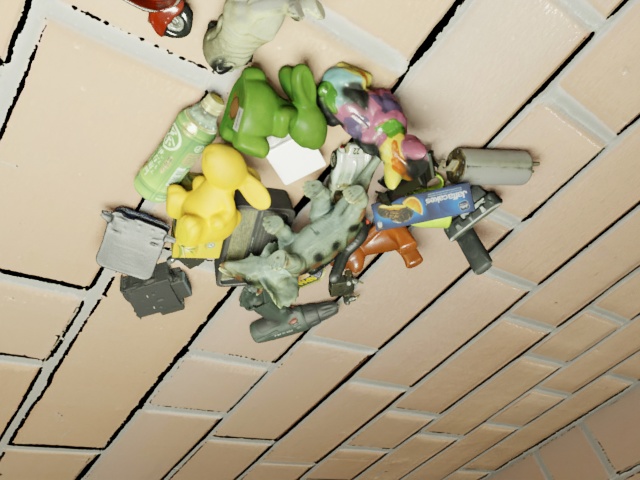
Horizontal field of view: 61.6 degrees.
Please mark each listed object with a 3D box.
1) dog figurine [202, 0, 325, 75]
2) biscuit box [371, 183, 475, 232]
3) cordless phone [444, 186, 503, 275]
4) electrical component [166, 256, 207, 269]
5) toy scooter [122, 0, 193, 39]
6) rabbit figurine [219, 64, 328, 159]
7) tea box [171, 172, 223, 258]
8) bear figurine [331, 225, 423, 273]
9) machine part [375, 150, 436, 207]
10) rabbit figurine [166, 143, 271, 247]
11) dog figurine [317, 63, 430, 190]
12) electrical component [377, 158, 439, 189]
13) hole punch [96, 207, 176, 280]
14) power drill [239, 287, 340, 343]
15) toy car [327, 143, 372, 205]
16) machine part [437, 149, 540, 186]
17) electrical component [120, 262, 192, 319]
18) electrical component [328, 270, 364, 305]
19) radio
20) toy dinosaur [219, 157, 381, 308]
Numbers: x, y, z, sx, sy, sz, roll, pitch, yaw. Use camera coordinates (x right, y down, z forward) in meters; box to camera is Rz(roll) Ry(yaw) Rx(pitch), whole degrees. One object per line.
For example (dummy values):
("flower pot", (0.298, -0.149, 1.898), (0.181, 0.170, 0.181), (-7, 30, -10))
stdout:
("dog figurine", (-0.113, -0.346, 0.770), (0.191, 0.172, 0.121), (-13, -175, 29))
("biscuit box", (0.209, -0.067, 1.098), (0.203, 0.062, 0.059), (-12, -178, 11))
("cordless phone", (0.358, -0.022, 1.192), (0.146, 0.184, 0.088), (-40, 129, 22))
("electrical component", (-0.277, 0.034, 1.145), (0.094, 0.021, 0.063), (-28, 137, 9))
("toy scooter", (-0.228, -0.362, 0.716), (0.135, 0.075, 0.183), (5, 137, -23))
("rabbit figurine", (-0.063, -0.209, 0.888), (0.170, 0.121, 0.159), (9, 100, -31))
("tea box", (-0.233, -0.044, 1.045), (0.098, 0.068, 0.169), (1, 133, -20))
("bear figurine", (0.111, 0.026, 1.198), (0.196, 0.132, 0.120), (-28, 147, 1))
("machine part", (0.172, -0.114, 1.051), (0.139, 0.039, 0.084), (-34, 143, -14))
("rabbit figurine", (-0.165, -0.081, 0.902), (0.162, 0.122, 0.173), (2, 128, -27))
("dog figurine", (0.094, -0.185, 0.905), (0.191, 0.219, 0.108), (23, 120, -37))
("electrical component", (0.174, -0.142, 1.104), (0.119, 0.048, 0.074), (-40, 133, 19))
("hole punch", (-0.355, -0.001, 1.034), (0.142, 0.092, 0.115), (23, 105, -14))
("power drill", (-0.087, 0.163, 1.313), (0.232, 0.086, 0.207), (-24, 145, 9))
("toy car", (0.050, -0.109, 1.086), (0.073, 0.056, 0.201), (-2, 135, -18))
("machine part", (0.357, -0.153, 1.135), (0.243, 0.079, 0.079), (-2, 135, -18))
("electrical component", (-0.352, 0.109, 1.171), (0.134, 0.058, 0.114), (-16, 139, -2))
("electrical component", (0.062, 0.117, 1.332), (0.078, 0.045, 0.102), (-6, 136, -16))
("radio", (-0.140, -0.003, 1.116), (0.131, 0.073, 0.229), (2, 134, -22))
("toy dinosaur", (-0.001, -0.010, 1.045), (0.405, 0.131, 0.192), (-34, 154, -4))
